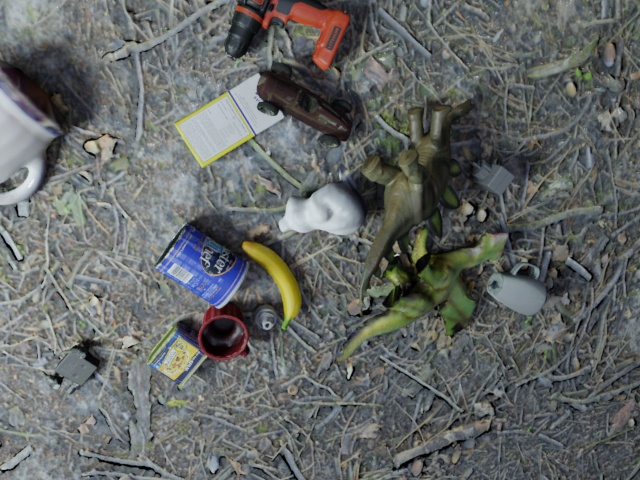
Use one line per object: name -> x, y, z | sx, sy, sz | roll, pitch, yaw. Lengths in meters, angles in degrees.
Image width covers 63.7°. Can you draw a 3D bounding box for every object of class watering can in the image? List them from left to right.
watering can -> -0.550, -0.194, 0.785 | 0.106, 0.225, 0.341 | 44, -7, 42

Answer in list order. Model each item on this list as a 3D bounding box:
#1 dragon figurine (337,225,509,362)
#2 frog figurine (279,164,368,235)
dragon figurine -> 0.233, 0.129, 1.067 | 0.240, 0.409, 0.124 | 35, 6, -25
frog figurine -> 0.003, -0.048, 0.957 | 0.160, 0.123, 0.136 | -33, -6, -3
